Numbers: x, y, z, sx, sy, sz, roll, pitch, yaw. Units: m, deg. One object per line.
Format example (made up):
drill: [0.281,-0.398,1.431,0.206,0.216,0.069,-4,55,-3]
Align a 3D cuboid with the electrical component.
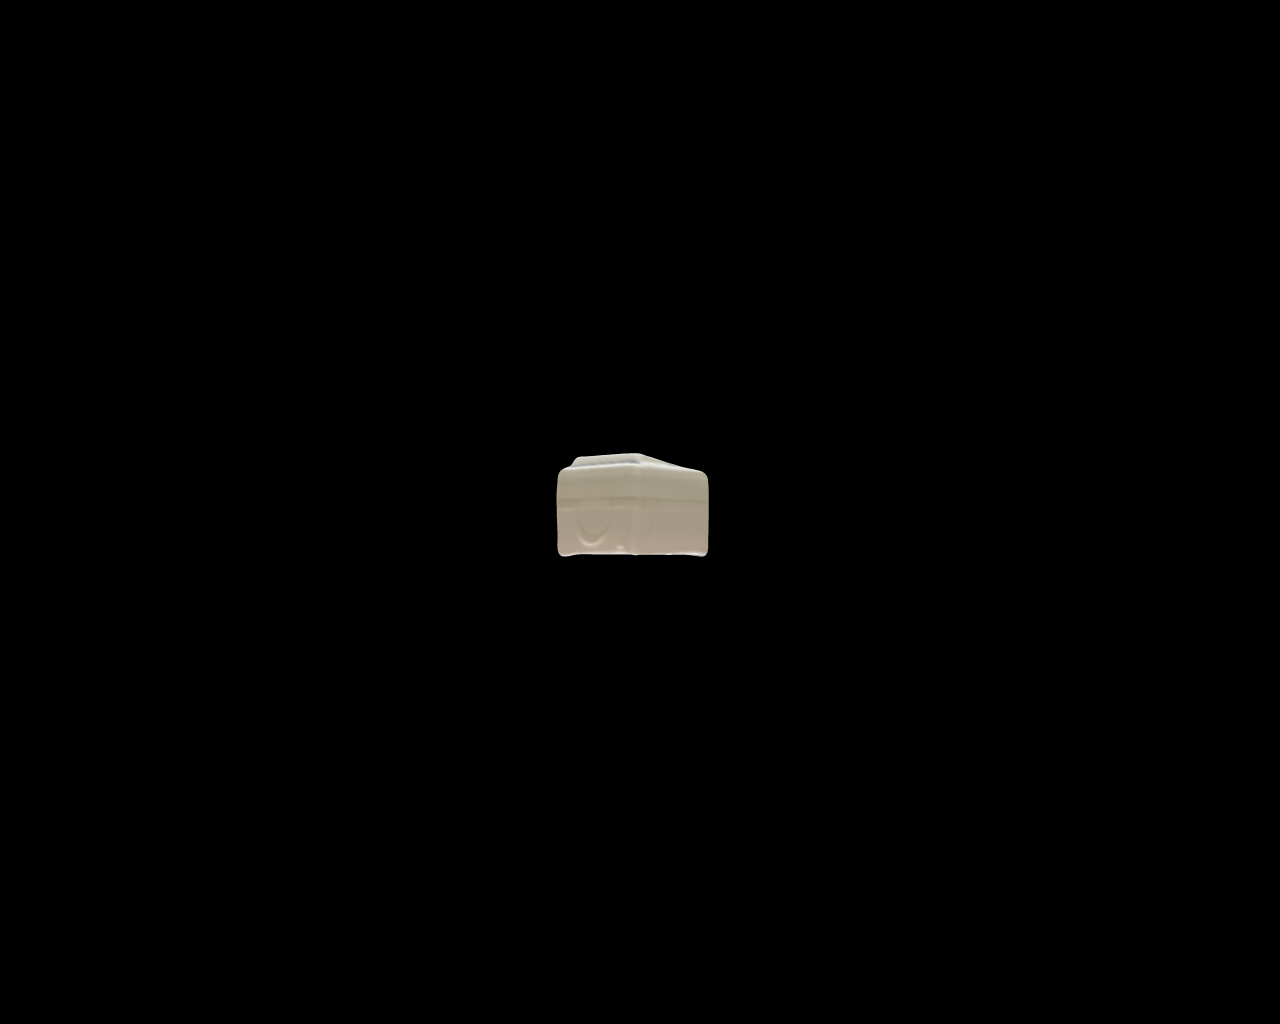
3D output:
electrical component: [0.001,-0.003,0.650,0.062,0.061,0.096,-2,-3,36]
